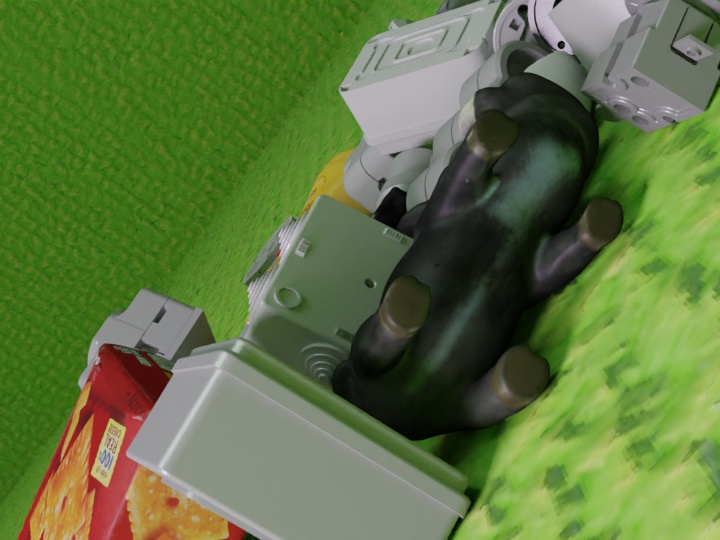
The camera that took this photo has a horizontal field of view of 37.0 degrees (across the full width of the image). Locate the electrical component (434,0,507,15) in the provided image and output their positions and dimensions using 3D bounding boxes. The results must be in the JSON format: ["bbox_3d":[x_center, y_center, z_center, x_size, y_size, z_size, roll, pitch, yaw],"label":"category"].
[{"bbox_3d":[0.111,-0.217,0.858,0.113,0.057,0.078,-50,12,22],"label":"electrical component"}]

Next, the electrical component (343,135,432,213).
[{"bbox_3d":[0.027,-0.084,0.819,0.059,0.054,0.095,-46,14,38],"label":"electrical component"}]

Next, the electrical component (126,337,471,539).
[{"bbox_3d":[-0.029,0.079,0.424,0.056,0.109,0.109,-60,12,-15],"label":"electrical component"}]

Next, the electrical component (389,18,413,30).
[{"bbox_3d":[0.051,-0.179,0.937,0.051,0.080,0.080,-55,10,21],"label":"electrical component"}]

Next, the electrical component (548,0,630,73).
[{"bbox_3d":[0.144,-0.138,0.534,0.099,0.064,0.099,-42,4,3],"label":"electrical component"}]

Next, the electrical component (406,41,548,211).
[{"bbox_3d":[0.064,-0.062,0.603,0.074,0.052,0.138,-40,18,52],"label":"electrical component"}]

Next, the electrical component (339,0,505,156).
[{"bbox_3d":[0.053,-0.130,0.733,0.113,0.057,0.078,-10,37,34],"label":"electrical component"}]

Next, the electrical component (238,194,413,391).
[{"bbox_3d":[-0.003,0.020,0.521,0.048,0.100,0.099,-61,2,46],"label":"electrical component"}]

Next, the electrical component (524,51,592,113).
[{"bbox_3d":[0.103,-0.093,0.568,0.040,0.040,0.078,-46,14,37],"label":"electrical component"}]

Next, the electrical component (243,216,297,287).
[{"bbox_3d":[-0.062,-0.004,0.950,0.080,0.051,0.080,-51,12,15],"label":"electrical component"}]

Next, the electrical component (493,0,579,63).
[{"bbox_3d":[0.110,-0.147,0.664,0.055,0.055,0.047,-49,9,23],"label":"electrical component"}]

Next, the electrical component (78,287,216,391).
[{"bbox_3d":[-0.155,0.093,0.838,0.089,0.062,0.150,-60,-20,-27],"label":"electrical component"}]

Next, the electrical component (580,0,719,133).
[{"bbox_3d":[0.129,-0.095,0.455,0.055,0.048,0.066,-64,13,-11],"label":"electrical component"}]

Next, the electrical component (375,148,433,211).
[{"bbox_3d":[0.036,-0.047,0.695,0.045,0.045,0.055,-47,14,34],"label":"electrical component"}]
